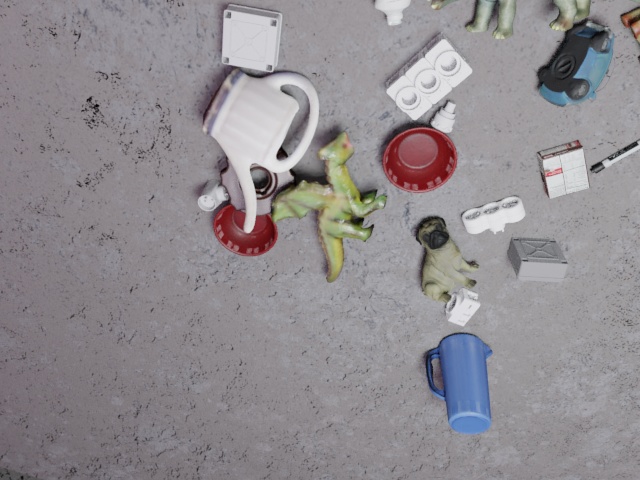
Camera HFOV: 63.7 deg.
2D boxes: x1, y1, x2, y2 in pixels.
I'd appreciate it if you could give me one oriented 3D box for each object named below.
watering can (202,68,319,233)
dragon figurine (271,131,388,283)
[{"bbox_3d":[-0.146,-0.208,1.080,0.224,0.104,0.348,29,90,-3],"label":"watering can"},{"bbox_3d":[0.004,-0.060,1.187,0.242,0.125,0.402,15,123,-16],"label":"dragon figurine"}]
